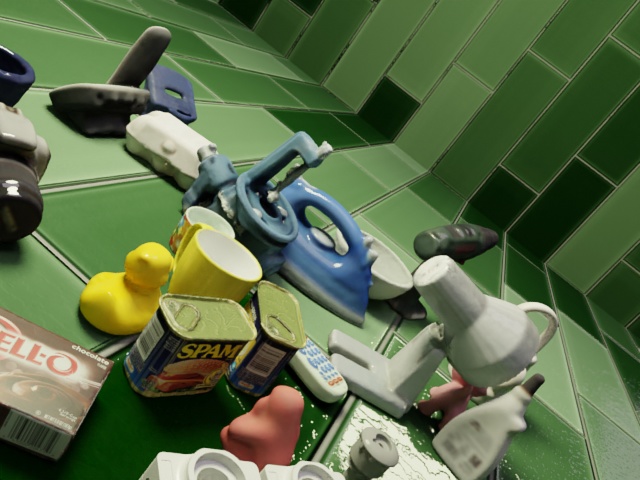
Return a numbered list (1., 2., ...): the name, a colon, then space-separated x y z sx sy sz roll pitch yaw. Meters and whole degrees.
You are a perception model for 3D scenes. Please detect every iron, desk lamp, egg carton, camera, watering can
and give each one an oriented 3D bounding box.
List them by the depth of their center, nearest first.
1. camera: -0.333 -0.072 0.565 0.144 0.100 0.136 14 31 -48
2. desk lamp: 0.150 0.134 0.760 0.204 0.213 0.118 32 20 -14
3. iron: 0.008 0.003 0.915 0.258 0.141 0.119 41 20 9
4. egg carton: -0.240 -0.149 0.937 0.150 0.069 0.107 35 20 -7
5. watering can: 0.313 0.177 0.970 0.101 0.194 0.172 23 24 -34

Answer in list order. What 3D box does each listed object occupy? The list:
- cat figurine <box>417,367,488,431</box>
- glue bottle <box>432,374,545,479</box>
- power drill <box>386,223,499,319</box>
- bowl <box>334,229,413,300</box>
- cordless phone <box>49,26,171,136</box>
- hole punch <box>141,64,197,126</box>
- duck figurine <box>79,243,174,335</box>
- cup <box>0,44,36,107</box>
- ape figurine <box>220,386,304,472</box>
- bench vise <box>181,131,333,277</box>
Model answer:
1. cat figurine: 0.213 0.211 0.838 0.067 0.117 0.128 42 20 14
2. glue bottle: 0.223 0.232 0.728 0.037 0.173 0.078 9 34 -52
3. power drill: 0.223 0.051 1.074 0.230 0.208 0.075 9 34 -53
4. bowl: 0.081 0.053 1.026 0.168 0.074 0.167 33 20 -13
5. cordless phone: -0.314 -0.259 0.884 0.094 0.185 0.148 39 20 5
6. hole punch: -0.285 -0.264 1.083 0.109 0.091 0.101 13 31 -49
7. duck figurine: -0.187 0.042 0.583 0.077 0.086 0.105 39 20 6
8. cup: -0.411 -0.180 0.681 0.091 0.095 0.118 38 20 2
9. ape figurine: -0.046 0.171 0.528 0.078 0.092 0.076 22 25 -36
10. bench vise: -0.094 -0.083 0.817 0.207 0.219 0.121 37 20 0
